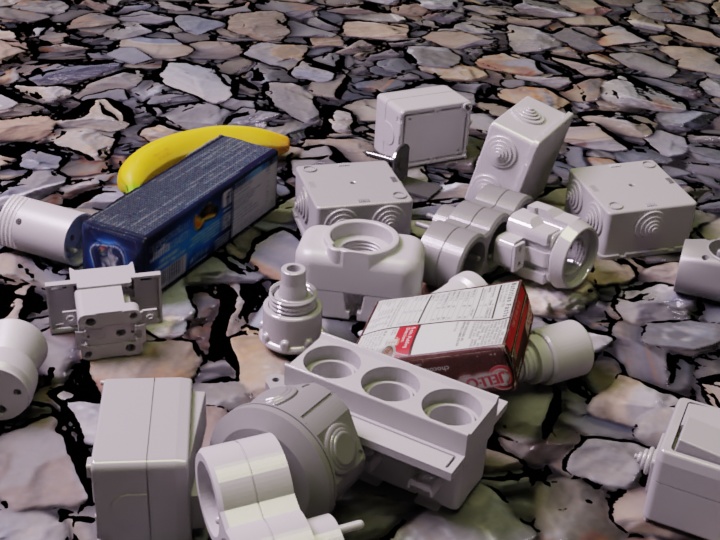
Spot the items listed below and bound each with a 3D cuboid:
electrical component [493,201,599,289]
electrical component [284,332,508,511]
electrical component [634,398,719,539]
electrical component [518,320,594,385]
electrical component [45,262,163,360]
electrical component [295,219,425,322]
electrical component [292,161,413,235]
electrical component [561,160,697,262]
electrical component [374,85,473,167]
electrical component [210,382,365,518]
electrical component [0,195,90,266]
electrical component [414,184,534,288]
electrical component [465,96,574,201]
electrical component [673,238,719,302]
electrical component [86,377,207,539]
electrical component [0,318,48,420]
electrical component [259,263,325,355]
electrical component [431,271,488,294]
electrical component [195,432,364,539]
[{"bbox_3d":[0.154,-0.018,0.867,0.057,0.058,0.078,24,36,37],"label":"electrical component"},{"bbox_3d":[0.017,0.092,0.654,0.121,0.063,0.079,18,33,24],"label":"electrical component"},{"bbox_3d":[0.211,0.117,0.631,0.096,0.061,0.062,16,32,21],"label":"electrical component"},{"bbox_3d":[0.125,0.060,0.743,0.078,0.040,0.040,-12,33,-25],"label":"electrical component"},{"bbox_3d":[-0.180,0.030,0.765,0.081,0.042,0.063,-6,33,-15],"label":"electrical component"},{"bbox_3d":[0.000,0.000,0.817,0.095,0.059,0.053,7,30,6],"label":"electrical component"},{"bbox_3d":[-0.007,-0.054,0.921,0.100,0.048,0.099,-5,31,-14],"label":"electrical component"},{"bbox_3d":[0.236,-0.055,0.945,0.100,0.048,0.099,-7,34,-13],"label":"electrical component"},{"bbox_3d":[0.066,-0.146,1.075,0.096,0.061,0.061,-12,33,-24],"label":"electrical component"},{"bbox_3d":[-0.041,0.106,0.610,0.080,0.080,0.051,18,28,24],"label":"electrical component"},{"bbox_3d":[-0.258,-0.033,0.866,0.081,0.043,0.043,15,32,20],"label":"electrical component"},{"bbox_3d":[0.082,-0.032,0.887,0.074,0.052,0.138,20,34,27],"label":"electrical component"},{"bbox_3d":[0.142,-0.101,0.970,0.048,0.099,0.100,29,37,17],"label":"electrical component"},{"bbox_3d":[0.299,-0.004,0.868,0.077,0.044,0.079,13,32,17],"label":"electrical component"},{"bbox_3d":[-0.119,0.105,0.620,0.061,0.061,0.096,-1,30,-7],"label":"electrical component"},{"bbox_3d":[-0.230,0.064,0.697,0.045,0.045,0.055,1,30,-4],"label":"electrical component"},{"bbox_3d":[-0.048,0.026,0.764,0.048,0.062,0.048,3,30,-1],"label":"electrical component"},{"bbox_3d":[0.070,0.027,0.798,0.046,0.040,0.040,-26,40,-32],"label":"electrical component"},{"bbox_3d":[-0.028,0.144,0.536,0.074,0.052,0.138,-10,56,-21],"label":"electrical component"}]
